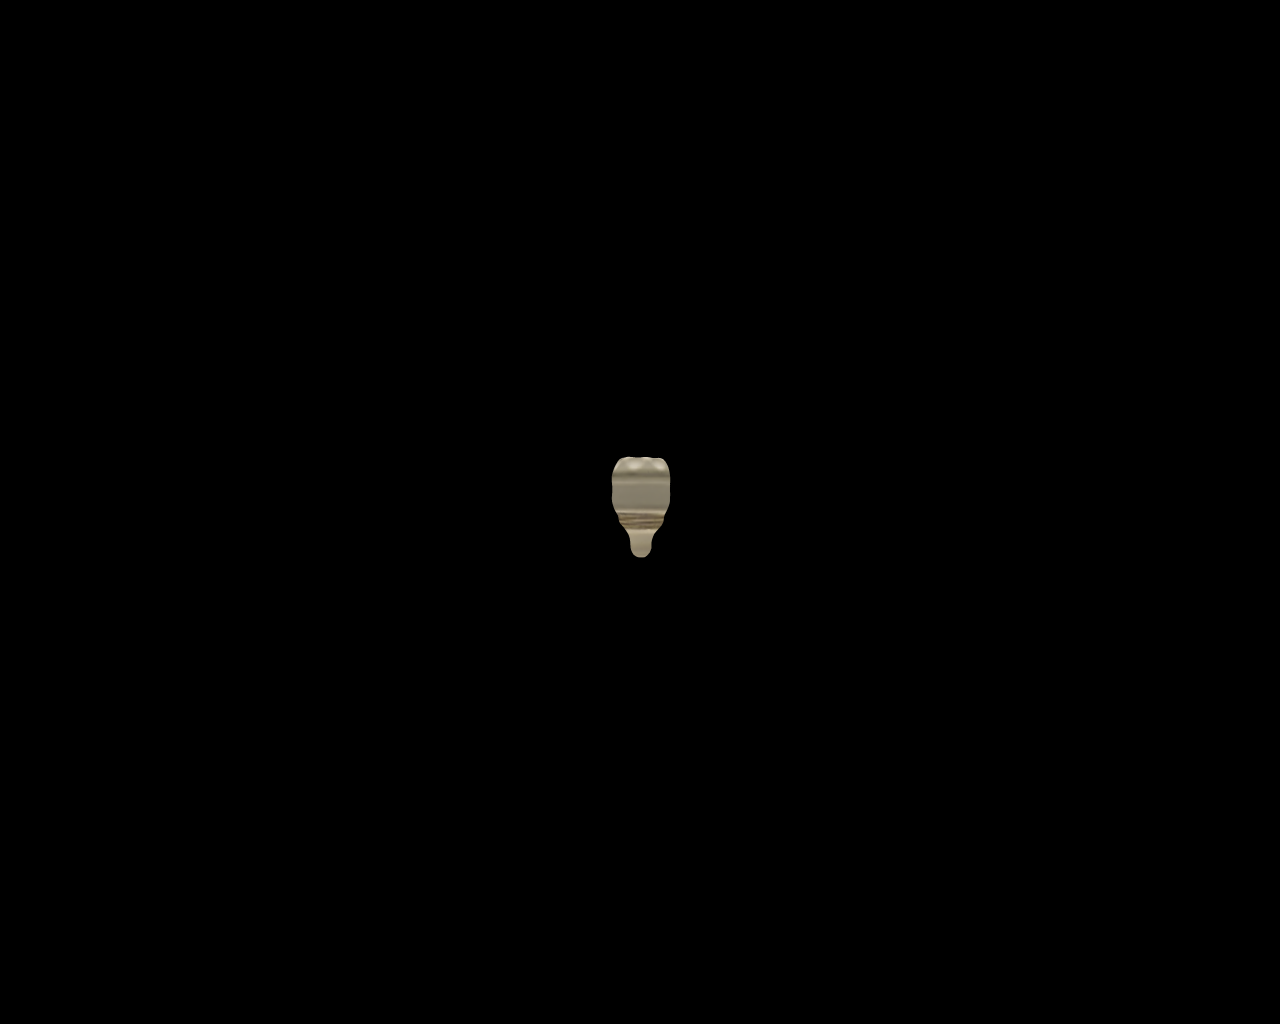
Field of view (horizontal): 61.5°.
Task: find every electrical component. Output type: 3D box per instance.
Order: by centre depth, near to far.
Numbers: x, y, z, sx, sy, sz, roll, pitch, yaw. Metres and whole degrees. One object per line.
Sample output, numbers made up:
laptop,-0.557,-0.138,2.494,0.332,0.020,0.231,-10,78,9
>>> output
electrical component,0.001,-0.003,0.650,0.035,0.061,0.035,0,0,0
